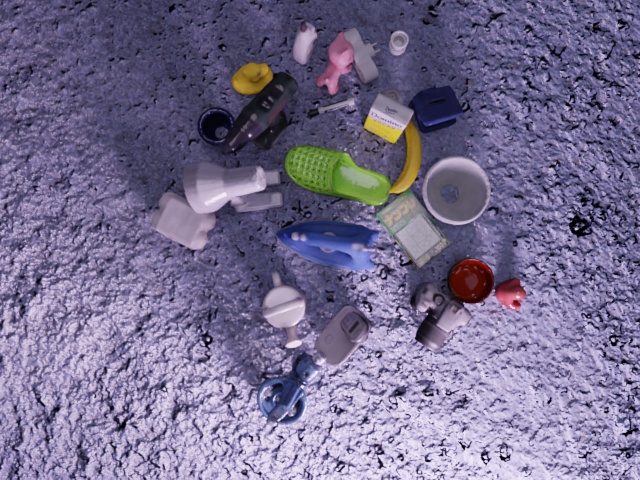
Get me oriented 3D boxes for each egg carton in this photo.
[{"bbox_3d":[-0.336,-0.046,1.411,0.150,0.069,0.107,25,88,0],"label":"egg carton"}]

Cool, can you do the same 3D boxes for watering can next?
[{"bbox_3d":[-0.080,0.162,1.344,0.101,0.194,0.173,-38,89,-1],"label":"watering can"}]

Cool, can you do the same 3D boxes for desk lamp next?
[{"bbox_3d":[-0.197,-0.127,1.342,0.203,0.213,0.118,-7,88,0],"label":"desk lamp"}]

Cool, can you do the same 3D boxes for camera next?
[{"bbox_3d":[0.278,0.193,1.392,0.143,0.101,0.137,34,88,1],"label":"camera"}]

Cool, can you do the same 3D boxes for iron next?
[{"bbox_3d":[0.013,0.005,1.376,0.258,0.141,0.119,9,88,0],"label":"iron"}]

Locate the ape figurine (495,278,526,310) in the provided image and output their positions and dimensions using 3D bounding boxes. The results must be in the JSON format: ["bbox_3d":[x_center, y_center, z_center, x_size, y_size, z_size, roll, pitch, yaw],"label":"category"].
[{"bbox_3d":[0.473,0.131,1.400,0.076,0.092,0.078,19,88,1],"label":"ape figurine"}]

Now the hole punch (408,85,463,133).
[{"bbox_3d":[0.285,-0.328,1.413,0.108,0.091,0.101,-18,88,-1],"label":"hole punch"}]

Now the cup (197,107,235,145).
[{"bbox_3d":[-0.238,-0.261,1.405,0.092,0.095,0.118,-42,89,-1],"label":"cup"}]

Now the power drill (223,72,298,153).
[{"bbox_3d":[-0.135,-0.281,1.350,0.075,0.208,0.230,37,88,1],"label":"power drill"}]

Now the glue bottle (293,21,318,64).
[{"bbox_3d":[-0.036,-0.486,1.375,0.037,0.173,0.078,30,88,1],"label":"glue bottle"}]

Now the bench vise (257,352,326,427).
[{"bbox_3d":[-0.074,0.343,1.326,0.121,0.219,0.207,24,88,1],"label":"bench vise"}]

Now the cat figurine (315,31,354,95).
[{"bbox_3d":[0.041,-0.435,1.401,0.067,0.117,0.128,28,88,1],"label":"cat figurine"}]

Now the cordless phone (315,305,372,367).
[{"bbox_3d":[0.059,0.233,1.347,0.094,0.185,0.147,37,88,1],"label":"cordless phone"}]

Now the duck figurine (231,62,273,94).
[{"bbox_3d":[-0.171,-0.408,1.415,0.104,0.086,0.077,-19,88,-1],"label":"duck figurine"}]

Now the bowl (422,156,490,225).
[{"bbox_3d":[0.330,-0.120,1.415,0.167,0.074,0.167,0,88,0],"label":"bowl"}]
